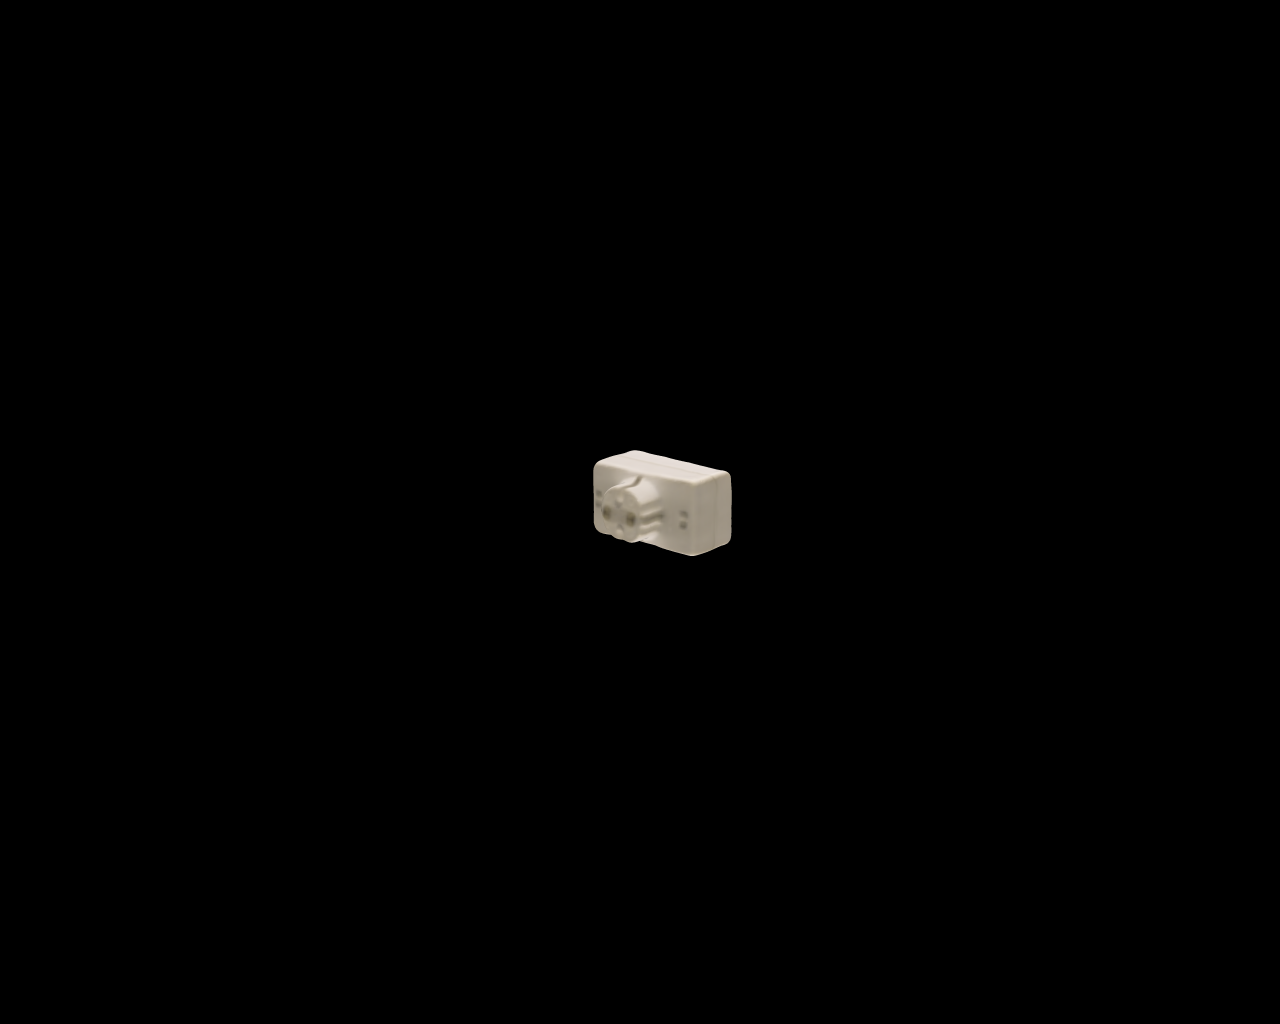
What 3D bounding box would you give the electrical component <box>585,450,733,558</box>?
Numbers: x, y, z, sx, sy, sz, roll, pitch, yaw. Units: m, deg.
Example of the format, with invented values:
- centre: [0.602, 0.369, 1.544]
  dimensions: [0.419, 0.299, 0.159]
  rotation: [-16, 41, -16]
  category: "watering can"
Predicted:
- centre: [0.001, -0.003, 0.650]
  dimensions: [0.083, 0.047, 0.076]
  rotation: [15, 22, 40]
  category: "electrical component"
